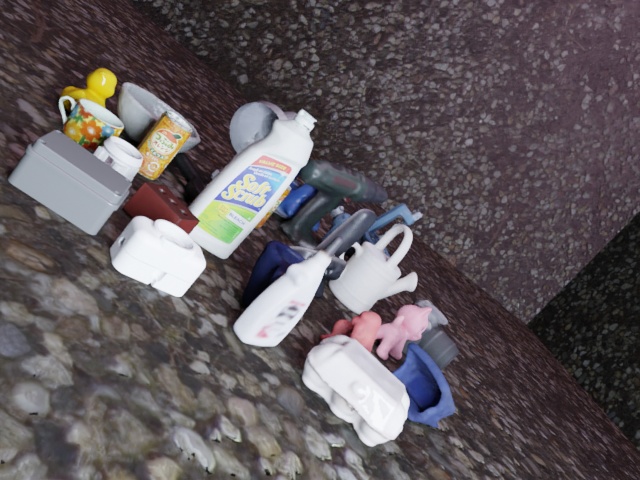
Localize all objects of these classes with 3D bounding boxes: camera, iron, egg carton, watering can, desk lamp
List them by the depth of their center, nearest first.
[{"bbox_3d":[0.048,0.190,0.738,0.150,0.069,0.107,43,12,9],"label":"egg carton"},{"bbox_3d":[0.120,0.052,1.158,0.174,0.194,0.100,30,16,-42],"label":"watering can"},{"bbox_3d":[0.222,0.196,1.183,0.136,0.100,0.144,45,13,21],"label":"camera"},{"bbox_3d":[-0.128,-0.185,1.191,0.118,0.213,0.203,42,12,5],"label":"desk lamp"},{"bbox_3d":[-0.059,-0.134,1.399,0.119,0.141,0.257,32,15,-37],"label":"iron"}]

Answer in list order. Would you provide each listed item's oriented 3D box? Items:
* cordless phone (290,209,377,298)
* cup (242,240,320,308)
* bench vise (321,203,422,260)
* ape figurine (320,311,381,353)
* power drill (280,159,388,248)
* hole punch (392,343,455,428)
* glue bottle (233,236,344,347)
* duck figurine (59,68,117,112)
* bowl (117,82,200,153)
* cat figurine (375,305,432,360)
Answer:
[{"bbox_3d":[0.009,0.004,1.008,0.094,0.185,0.148,47,13,26],"label":"cordless phone"},{"bbox_3d":[-0.064,0.065,0.780,0.091,0.095,0.118,41,12,1],"label":"cup"},{"bbox_3d":[0.120,-0.020,1.357,0.207,0.219,0.121,40,12,-4],"label":"bench vise"},{"bbox_3d":[0.055,0.145,0.871,0.076,0.092,0.078,40,12,-5],"label":"ape figurine"},{"bbox_3d":[0.021,-0.076,1.274,0.231,0.208,0.075,30,16,-43],"label":"power drill"},{"bbox_3d":[0.166,0.229,0.913,0.101,0.091,0.108,29,17,-45],"label":"hole punch"},{"bbox_3d":[-0.030,0.060,0.711,0.037,0.173,0.078,47,13,29],"label":"glue bottle"},{"bbox_3d":[-0.375,-0.246,0.951,0.077,0.086,0.104,39,12,-8],"label":"duck figurine"},{"bbox_3d":[-0.308,-0.208,1.052,0.168,0.074,0.167,39,12,-9],"label":"bowl"},{"bbox_3d":[0.155,0.160,1.063,0.067,0.117,0.128,46,13,26],"label":"cat figurine"}]
